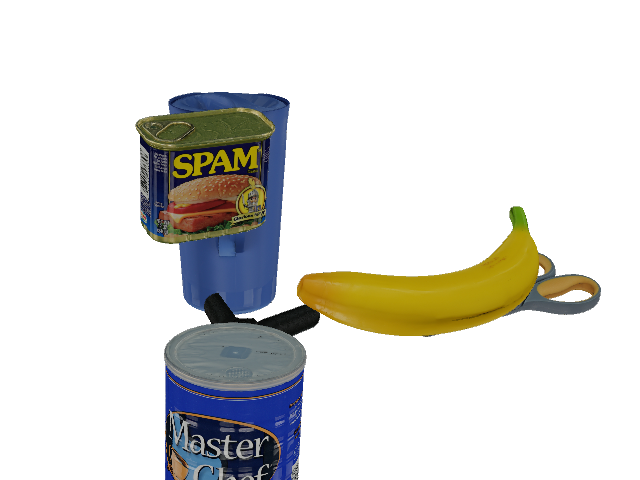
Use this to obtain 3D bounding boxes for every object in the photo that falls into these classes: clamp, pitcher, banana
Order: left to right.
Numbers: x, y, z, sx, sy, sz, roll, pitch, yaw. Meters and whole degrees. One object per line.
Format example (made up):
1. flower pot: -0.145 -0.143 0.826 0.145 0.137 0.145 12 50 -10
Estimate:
1. pitcher: -0.103 -0.041 1.198 0.145 0.243 0.148 16 23 38
2. clamp: -0.083 0.091 1.036 0.120 0.039 0.171 3 16 21
3. banana: 0.078 0.029 0.687 0.197 0.037 0.070 -16 49 -35

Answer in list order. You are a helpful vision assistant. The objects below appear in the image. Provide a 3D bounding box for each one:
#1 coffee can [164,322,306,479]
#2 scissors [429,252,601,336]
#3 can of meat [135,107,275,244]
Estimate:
1. coffee can: -0.065 0.145 0.792 0.103 0.140 0.103 3 19 -1
2. scissors: 0.155 0.045 0.936 0.201 0.016 0.096 -5 34 -26
3. can of meat: -0.089 -0.050 0.818 0.101 0.084 0.057 -9 31 -25
